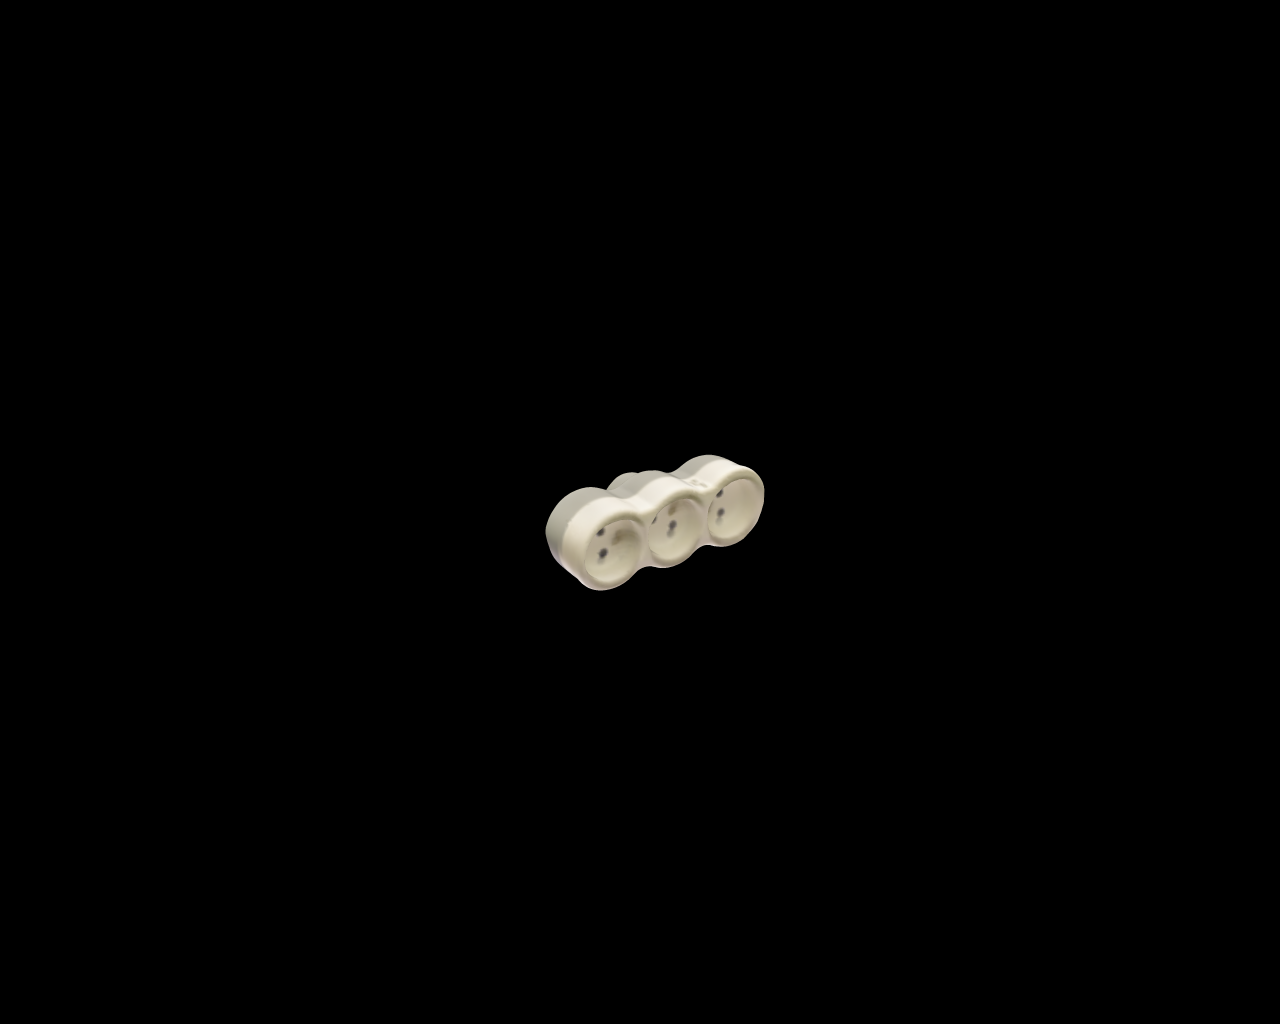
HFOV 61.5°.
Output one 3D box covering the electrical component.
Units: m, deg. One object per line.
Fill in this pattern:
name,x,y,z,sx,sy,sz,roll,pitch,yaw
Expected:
electrical component,0.001,-0.003,0.650,0.138,0.052,0.074,-18,32,-31
